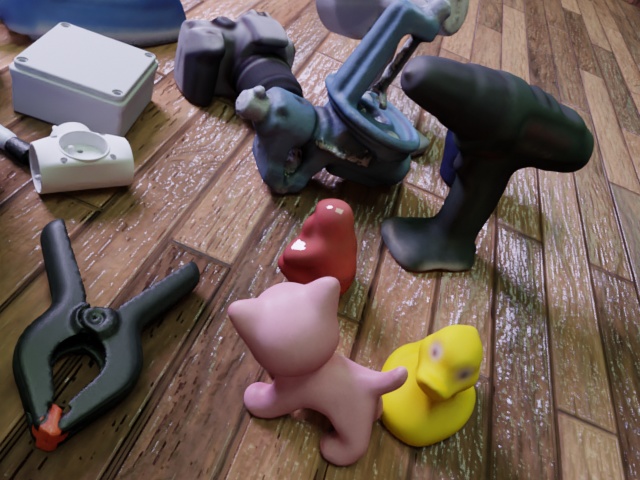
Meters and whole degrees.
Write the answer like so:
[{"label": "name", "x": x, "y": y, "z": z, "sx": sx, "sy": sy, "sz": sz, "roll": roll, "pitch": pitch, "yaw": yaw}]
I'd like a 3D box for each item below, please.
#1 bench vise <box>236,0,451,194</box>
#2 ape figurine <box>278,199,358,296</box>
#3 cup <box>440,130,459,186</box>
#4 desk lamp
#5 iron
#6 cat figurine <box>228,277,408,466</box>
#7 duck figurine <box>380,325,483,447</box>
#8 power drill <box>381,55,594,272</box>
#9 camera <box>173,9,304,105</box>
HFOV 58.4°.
[{"label": "bench vise", "x": 0.033, "y": -0.138, "z": 0.565, "sx": 0.208, "sy": 0.219, "sz": 0.121, "roll": -16, "pitch": 54, "yaw": -38}, {"label": "ape figurine", "x": 0.005, "y": 0.002, "z": 0.498, "sx": 0.078, "sy": 0.092, "sz": 0.076, "roll": -9, "pitch": 50, "yaw": -34}, {"label": "cup", "x": 0.192, "y": -0.099, "z": 0.700, "sx": 0.092, "sy": 0.095, "sz": 0.117, "roll": 8, "pitch": 42, "yaw": -18}, {"label": "desk lamp", "x": 0.079, "y": -0.241, "z": 0.706, "sx": 0.203, "sy": 0.213, "sz": 0.118, "roll": 43, "pitch": 43, "yaw": 21}, {"label": "iron", "x": -0.265, "y": -0.316, "z": 0.673, "sx": 0.259, "sy": 0.141, "sz": 0.118, "roll": -10, "pitch": 50, "yaw": -34}, {"label": "cat figurine", "x": -0.002, "y": 0.078, "z": 0.390, "sx": 0.127, "sy": 0.117, "sz": 0.067, "roll": 27, "pitch": 40, "yaw": 4}, {"label": "duck figurine", "x": 0.096, "y": 0.098, "z": 0.442, "sx": 0.077, "sy": 0.086, "sz": 0.105, "roll": 37, "pitch": 41, "yaw": 15}, {"label": "power drill", "x": 0.142, "y": -0.065, "z": 0.548, "sx": 0.230, "sy": 0.208, "sz": 0.075, "roll": 0, "pitch": 45, "yaw": -27}, {"label": "camera", "x": -0.082, "y": -0.199, "z": 0.668, "sx": 0.143, "sy": 0.101, "sz": 0.136, "roll": -5, "pitch": 48, "yaw": -30}]
